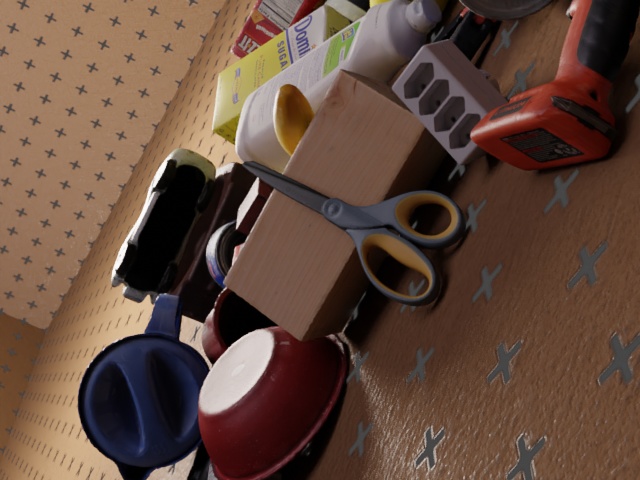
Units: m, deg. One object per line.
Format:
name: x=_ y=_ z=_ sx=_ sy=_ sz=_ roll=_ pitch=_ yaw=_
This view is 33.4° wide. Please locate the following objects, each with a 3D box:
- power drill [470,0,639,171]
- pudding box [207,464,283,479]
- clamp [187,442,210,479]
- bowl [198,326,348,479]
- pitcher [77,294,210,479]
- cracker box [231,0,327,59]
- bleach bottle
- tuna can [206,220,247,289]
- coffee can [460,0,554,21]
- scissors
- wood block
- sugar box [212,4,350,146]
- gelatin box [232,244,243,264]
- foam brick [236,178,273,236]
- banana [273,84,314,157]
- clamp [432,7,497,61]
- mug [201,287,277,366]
power drill: x=0.166 y=-0.141 z=0.705 sx=0.187 sy=0.057 sz=0.185 roll=-67 pitch=16 yaw=-9
pudding box: x=-0.069 y=0.221 z=0.946 sx=0.090 sy=0.039 sz=0.113 roll=-54 pitch=17 yaw=30
clamp: x=-0.117 y=0.247 z=1.061 sx=0.120 sy=0.039 sz=0.171 roll=-46 pitch=17 yaw=37
bowl: x=-0.053 y=0.129 z=0.917 sx=0.162 sy=0.055 sz=0.162 roll=-37 pitch=26 yaw=21
pitcher: x=-0.172 y=0.153 z=1.147 sx=0.149 sy=0.145 sz=0.243 roll=-36 pitch=-1 yaw=-5
cracker box: x=0.006 y=-0.299 z=1.305 sx=0.163 sy=0.072 sz=0.214 roll=-14 pitch=-39 yaw=-58
bleach bottle: x=0.019 y=-0.157 z=1.052 sx=0.251 sy=0.068 sz=0.102 roll=-30 pitch=41 yaw=42
tuna can: x=-0.085 y=0.018 z=1.218 sx=0.034 sy=0.086 sz=0.086 roll=-22 pitch=45 yaw=66
coffee can: x=0.139 y=-0.245 z=0.870 sx=0.103 sy=0.102 sz=0.140 roll=-59 pitch=16 yaw=19
scissors: x=0.031 y=-0.031 z=0.828 sx=0.096 sy=0.202 sz=0.016 roll=-45 pitch=-28 yaw=2
wood block: x=0.018 y=-0.028 z=0.895 sx=0.206 sy=0.091 sz=0.090 roll=-61 pitch=-20 yaw=14
sugar box: x=-0.045 y=-0.183 z=1.196 sx=0.177 sy=0.048 sz=0.093 roll=-28 pitch=46 yaw=37
gelatin box: x=-0.050 y=0.023 z=1.132 sx=0.089 sy=0.030 sz=0.073 roll=-21 pitch=33 yaw=17
foam brick: x=-0.046 y=-0.027 z=1.178 sx=0.051 sy=0.078 sz=0.053 roll=-58 pitch=15 yaw=25
banana: x=-0.002 y=-0.097 z=0.944 sx=0.197 sy=0.037 sz=0.070 roll=-8 pitch=-67 yaw=-68
clamp: x=0.085 y=-0.121 z=0.964 sx=0.210 sy=0.036 sz=0.164 roll=-50 pitch=13 yaw=37
mug: x=-0.067 y=0.102 z=1.056 sx=0.082 sy=0.093 sz=0.117 roll=137 pitch=119 yaw=-64
